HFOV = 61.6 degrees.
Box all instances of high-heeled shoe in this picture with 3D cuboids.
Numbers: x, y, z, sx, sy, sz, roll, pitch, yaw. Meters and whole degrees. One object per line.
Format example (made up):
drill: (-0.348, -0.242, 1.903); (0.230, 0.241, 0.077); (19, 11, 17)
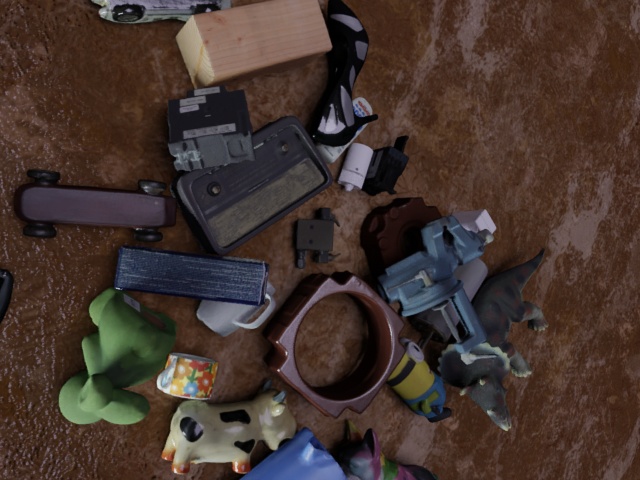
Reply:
high-heeled shoe: (0.013, -0.274, 0.879); (0.145, 0.086, 0.248); (-19, 88, -31)

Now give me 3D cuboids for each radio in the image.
radio: (-0.104, -0.087, 0.824); (0.229, 0.073, 0.131); (-36, 107, -26)

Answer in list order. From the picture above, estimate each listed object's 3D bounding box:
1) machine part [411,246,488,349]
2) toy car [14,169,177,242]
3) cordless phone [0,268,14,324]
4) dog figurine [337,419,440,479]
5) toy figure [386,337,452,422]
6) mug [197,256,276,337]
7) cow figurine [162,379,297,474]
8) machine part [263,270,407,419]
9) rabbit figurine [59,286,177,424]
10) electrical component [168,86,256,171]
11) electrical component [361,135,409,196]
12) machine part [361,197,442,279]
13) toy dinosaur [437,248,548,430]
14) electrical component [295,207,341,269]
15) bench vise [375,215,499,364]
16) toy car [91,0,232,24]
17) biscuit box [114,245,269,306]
machine part: (0.247, 0.107, 1.022); (0.079, 0.079, 0.243); (45, 68, -22)
toy car: (-0.298, -0.044, 0.725); (0.202, 0.053, 0.089); (1, 95, -26)
cordless phone: (-0.464, 0.104, 0.627); (0.146, 0.089, 0.184); (25, 89, -28)
dog figurine: (0.119, 0.405, 0.930); (0.191, 0.108, 0.219); (-23, 98, -27)
toy figure: (0.169, 0.258, 0.974); (0.089, 0.082, 0.180); (-41, 111, -26)
mug: (-0.122, 0.095, 0.800); (0.107, 0.110, 0.080); (-49, 150, -10)
cow figurine: (-0.125, 0.276, 0.806); (0.195, 0.086, 0.127); (12, 90, -28)
machine part: (0.024, 0.166, 0.877); (0.201, 0.087, 0.201); (44, 74, -16)
rabbit figurine: (-0.265, 0.174, 0.701); (0.121, 0.159, 0.170); (38, 87, -34)
electrical component: (-0.154, -0.163, 0.765); (0.115, 0.058, 0.134); (-7, 48, -5)
electrical component: (0.118, -0.138, 0.951); (0.047, 0.075, 0.119); (25, 82, -28)
machine part: (0.161, 0.007, 0.986); (0.179, 0.056, 0.179); (0, 90, -31)
toy dinosaur: (0.342, 0.154, 1.042); (0.192, 0.131, 0.405); (39, 62, -39)
electrical component: (-0.003, -0.004, 0.901); (0.078, 0.045, 0.102); (-3, 88, -1)
bench vise: (0.220, 0.088, 0.912); (0.224, 0.129, 0.240); (-27, 89, -20)
toy car: (-0.224, -0.353, 0.771); (0.202, 0.056, 0.073); (-13, 102, -28)
biscuit box: (-0.174, 0.048, 0.740); (0.203, 0.059, 0.062); (7, 85, 1)
